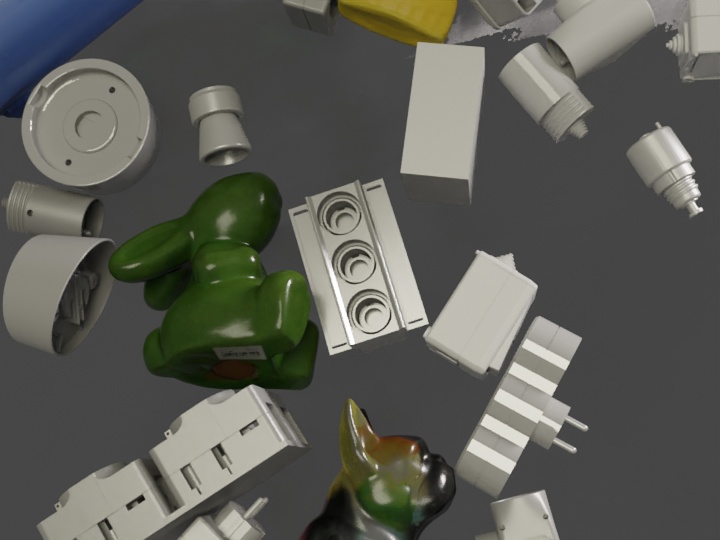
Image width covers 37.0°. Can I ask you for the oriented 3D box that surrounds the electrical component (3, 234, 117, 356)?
[{"bbox_3d":[-0.236,0.019,0.857,0.064,0.099,0.099,10,81,15],"label":"electrical component"}]

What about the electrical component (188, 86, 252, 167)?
[{"bbox_3d":[-0.117,-0.119,0.895,0.045,0.045,0.055,-14,78,4],"label":"electrical component"}]

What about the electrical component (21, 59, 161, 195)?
[{"bbox_3d":[-0.219,-0.114,0.898,0.108,0.060,0.108,-1,79,7],"label":"electrical component"}]

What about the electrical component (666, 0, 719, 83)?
[{"bbox_3d":[0.291,-0.188,0.849,0.096,0.061,0.061,-1,80,7],"label":"electrical component"}]

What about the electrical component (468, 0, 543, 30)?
[{"bbox_3d":[0.118,-0.269,0.857,0.108,0.056,0.108,47,73,-16],"label":"electrical component"}]

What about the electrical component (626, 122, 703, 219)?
[{"bbox_3d":[0.243,-0.076,0.844,0.040,0.040,0.078,-30,77,1],"label":"electrical component"}]

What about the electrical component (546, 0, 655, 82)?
[{"bbox_3d":[0.184,-0.206,0.874,0.077,0.044,0.079,-34,77,0],"label":"electrical component"}]

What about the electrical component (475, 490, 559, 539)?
[{"bbox_3d":[0.110,0.212,0.805,0.079,0.043,0.077,-15,78,5],"label":"electrical component"}]

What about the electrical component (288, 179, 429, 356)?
[{"bbox_3d":[0.000,0.000,0.846,0.079,0.063,0.121,-18,75,5],"label":"electrical component"}]

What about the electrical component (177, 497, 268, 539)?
[{"bbox_3d":[-0.099,0.203,0.821,0.047,0.065,0.076,42,87,12],"label":"electrical component"}]

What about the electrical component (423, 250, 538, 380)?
[{"bbox_3d":[0.100,0.033,0.831,0.061,0.061,0.096,32,84,11],"label":"electrical component"}]

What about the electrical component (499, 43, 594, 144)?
[{"bbox_3d":[0.154,-0.138,0.865,0.043,0.043,0.081,-38,78,-1],"label":"electrical component"}]

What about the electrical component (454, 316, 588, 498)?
[{"bbox_3d":[0.135,0.112,0.816,0.074,0.052,0.138,28,84,11],"label":"electrical component"}]

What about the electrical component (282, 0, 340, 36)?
[{"bbox_3d":[-0.048,-0.253,0.910,0.076,0.047,0.083,18,82,10],"label":"electrical component"}]

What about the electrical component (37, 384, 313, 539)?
[{"bbox_3d":[-0.138,0.159,0.814,0.186,0.105,0.060,-33,77,0],"label":"electrical component"}]

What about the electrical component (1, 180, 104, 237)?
[{"bbox_3d":[-0.261,-0.048,0.900,0.081,0.043,0.043,13,81,9],"label":"electrical component"}]
